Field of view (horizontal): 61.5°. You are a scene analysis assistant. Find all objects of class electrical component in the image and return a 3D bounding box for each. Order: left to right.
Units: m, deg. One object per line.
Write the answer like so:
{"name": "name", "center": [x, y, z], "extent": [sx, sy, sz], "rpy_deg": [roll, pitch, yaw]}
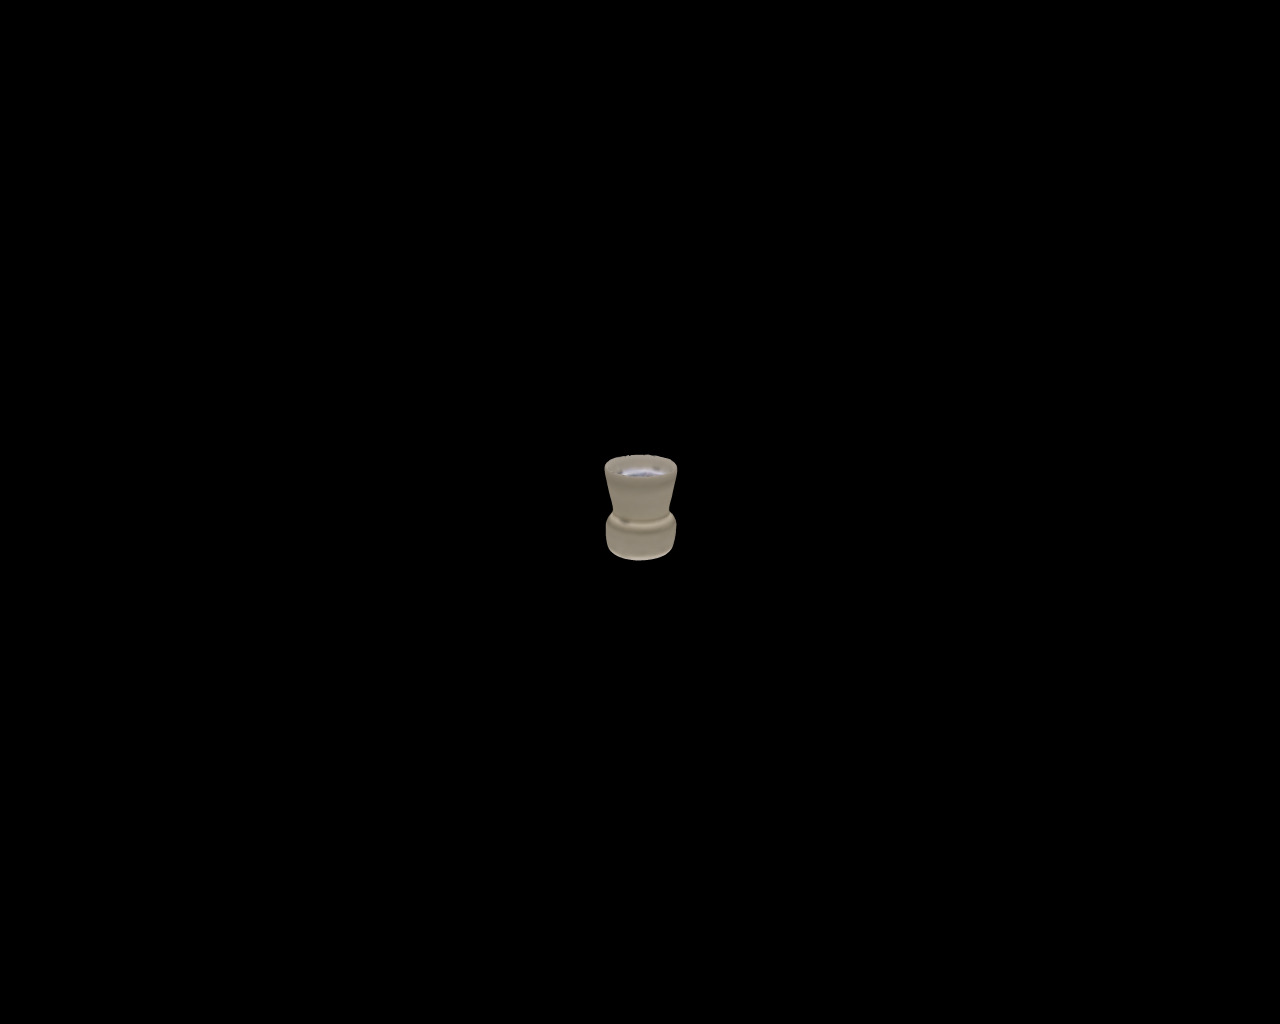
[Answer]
{"name": "electrical component", "center": [0.001, -0.003, 0.650], "extent": [0.045, 0.055, 0.045], "rpy_deg": [0, 21, 0]}
